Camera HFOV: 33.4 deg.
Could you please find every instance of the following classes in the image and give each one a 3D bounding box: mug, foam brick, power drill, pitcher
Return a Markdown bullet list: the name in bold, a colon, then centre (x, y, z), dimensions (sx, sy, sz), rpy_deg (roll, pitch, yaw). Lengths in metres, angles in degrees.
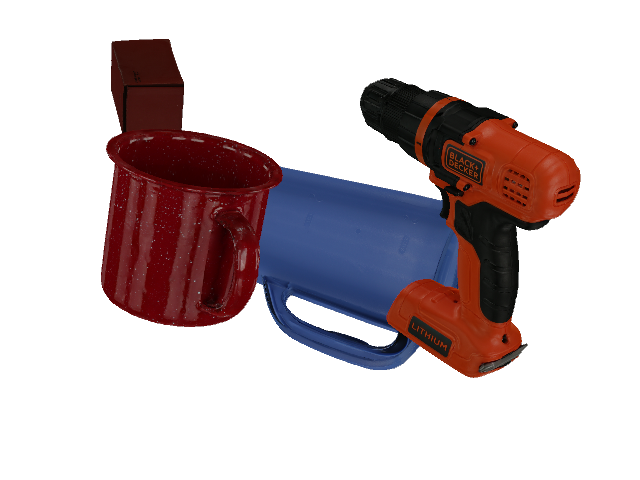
- **mug**: centre (-0.066, -0.002, 0.563), dimensions (0.093, 0.081, 0.117), rpy_deg (-5, 27, -36)
- **foam brick**: centre (-0.151, -0.133, 0.923), dimensions (0.053, 0.051, 0.078), rpy_deg (-4, 40, -16)
- **power drill**: centre (0.092, -0.010, 0.763), dimensions (0.057, 0.188, 0.185), rpy_deg (-22, 39, -33)
- **pitcher**: centre (0.007, 0.011, 0.987), dimensions (0.243, 0.145, 0.149), rpy_deg (15, 20, 17)
